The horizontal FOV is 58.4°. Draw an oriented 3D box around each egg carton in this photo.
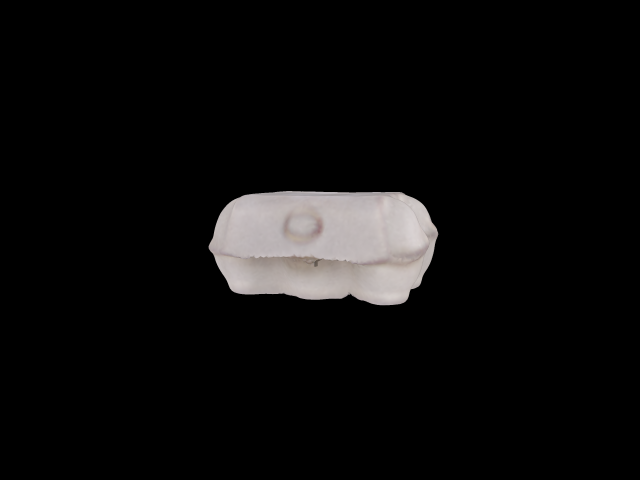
[{"bbox_3d":[0.004,0.001,0.400,0.150,0.069,0.107,2,7,18],"label":"egg carton"}]
